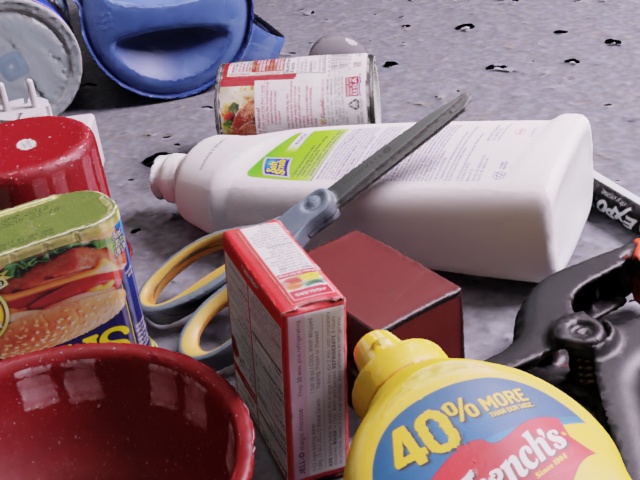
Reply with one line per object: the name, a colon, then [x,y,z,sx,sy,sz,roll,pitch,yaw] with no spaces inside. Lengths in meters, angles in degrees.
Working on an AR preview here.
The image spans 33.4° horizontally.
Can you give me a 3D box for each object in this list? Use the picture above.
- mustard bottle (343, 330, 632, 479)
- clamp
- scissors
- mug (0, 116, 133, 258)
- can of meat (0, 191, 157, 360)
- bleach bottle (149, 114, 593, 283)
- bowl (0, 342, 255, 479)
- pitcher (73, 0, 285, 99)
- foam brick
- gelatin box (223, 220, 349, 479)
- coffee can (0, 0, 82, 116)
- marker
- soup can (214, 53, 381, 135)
mustard bottle: [0.062,0.094,0.355,0.096,0.058,0.192,-20,41,-17]
clamp: [0.119,0.058,0.454,0.120,0.039,0.171,25,49,35]
scissors: [-0.003,0.001,0.531,0.202,0.016,0.096,-27,41,12]
mug: [-0.166,-0.013,0.595,0.093,0.081,0.117,14,36,32]
can of meat: [-0.136,0.031,0.510,0.102,0.084,0.058,-20,29,-23]
bleach bottle: [0.019,-0.032,0.608,0.251,0.068,0.102,6,34,26]
bowl: [-0.100,0.106,0.401,0.162,0.055,0.162,-6,30,3]
pitcher: [-0.136,-0.212,0.907,0.145,0.149,0.243,-27,29,-4]
foam brick: [0.023,0.038,0.493,0.051,0.053,0.078,-25,34,-28]
gelatin box: [-0.014,0.047,0.450,0.030,0.089,0.073,-13,30,-18]
coffee can: [-0.246,-0.159,0.845,0.102,0.103,0.140,-13,30,-10]
marker: [0.170,-0.016,0.588,0.020,0.020,0.121,-18,31,-18]
soup can: [-0.013,-0.086,0.701,0.102,0.068,0.068,-3,30,7]
